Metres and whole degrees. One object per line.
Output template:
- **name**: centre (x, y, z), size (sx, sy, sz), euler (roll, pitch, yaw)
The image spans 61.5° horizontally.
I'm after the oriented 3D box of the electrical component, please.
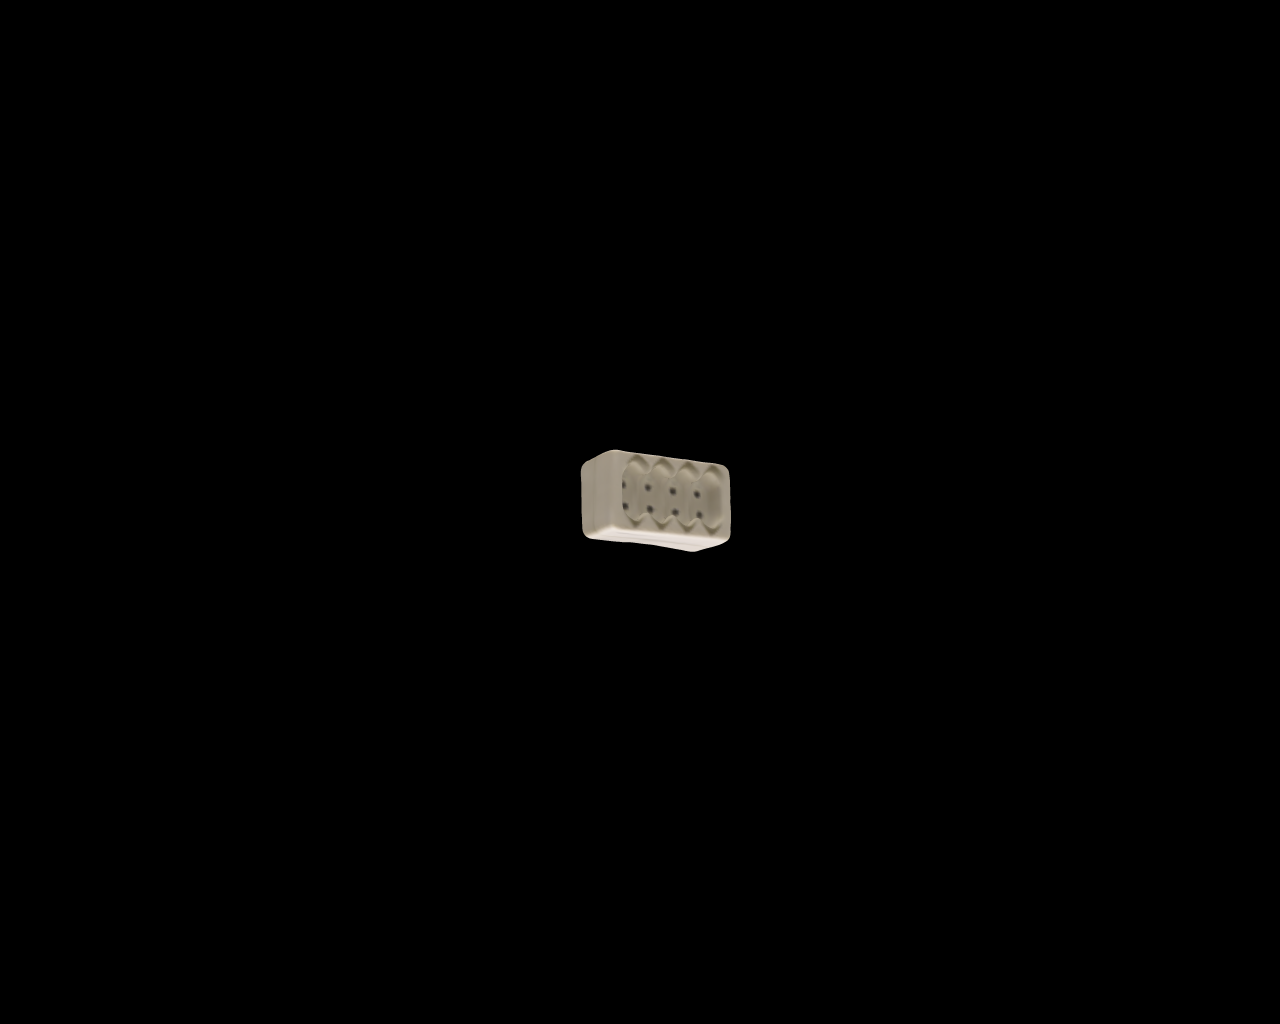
- **electrical component**: centre (0.001, -0.003, 0.650), size (0.083, 0.047, 0.075), euler (7, -14, -30)
